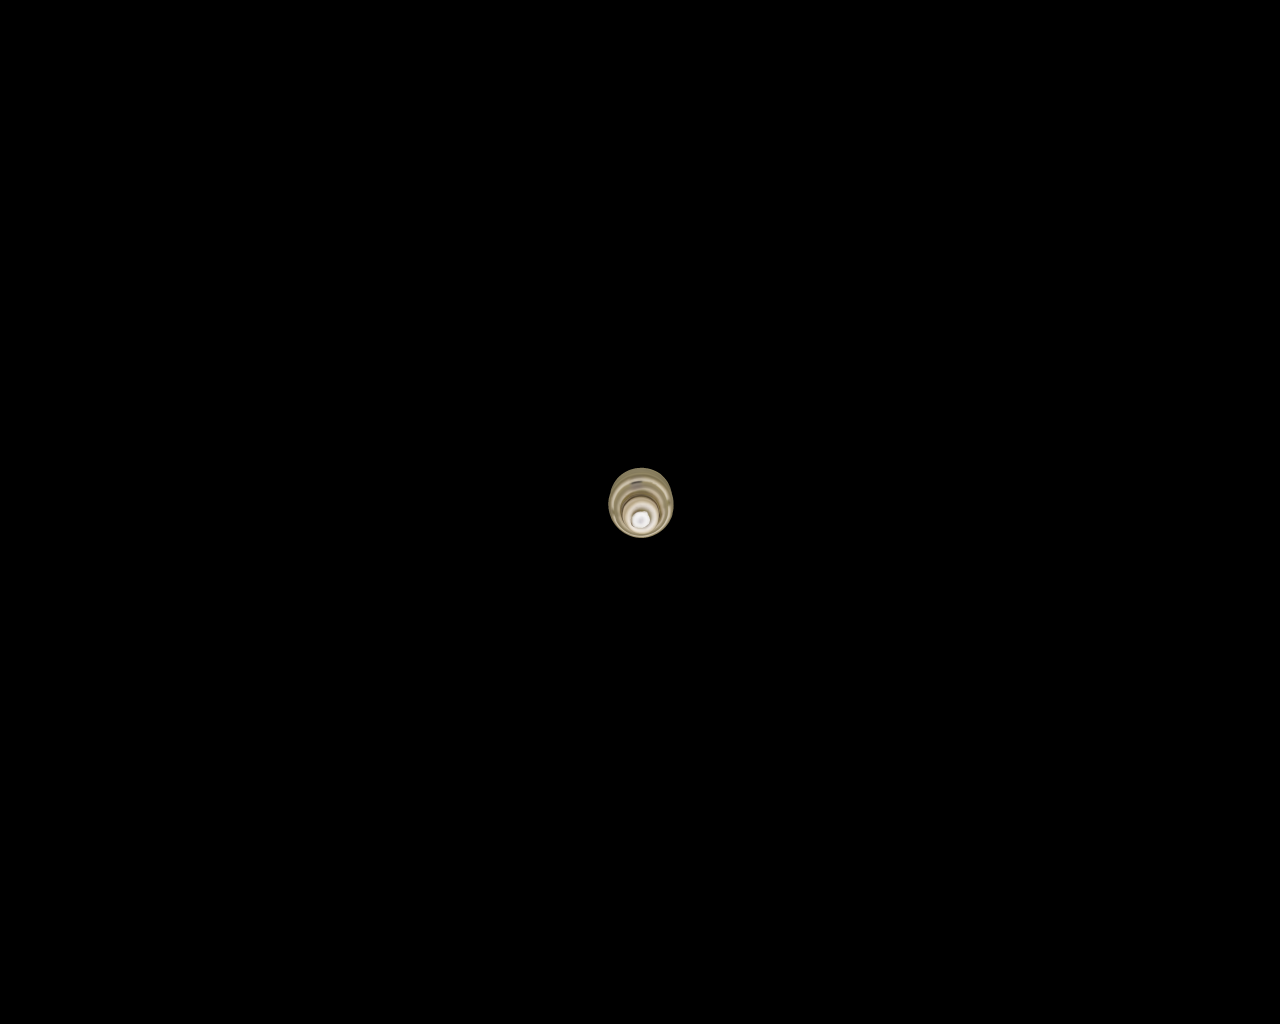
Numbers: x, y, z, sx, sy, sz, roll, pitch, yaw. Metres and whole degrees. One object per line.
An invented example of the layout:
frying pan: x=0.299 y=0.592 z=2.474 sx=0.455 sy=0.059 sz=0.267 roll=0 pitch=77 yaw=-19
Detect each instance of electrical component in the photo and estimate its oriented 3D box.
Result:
electrical component: x=0.001 y=-0.003 z=0.650 sx=0.040 sy=0.040 sz=0.078 roll=0 pitch=12 yaw=0
